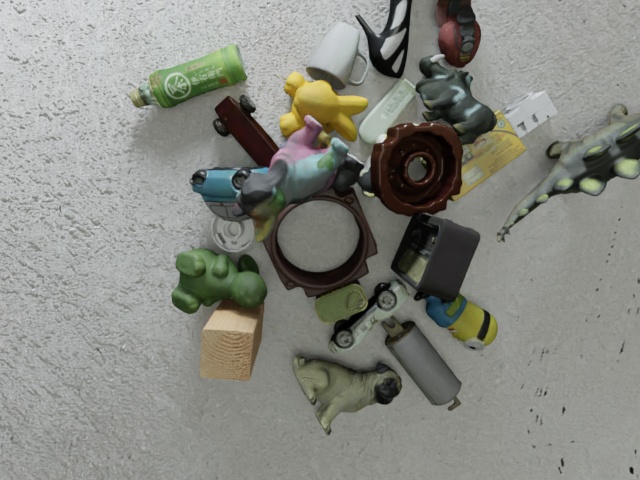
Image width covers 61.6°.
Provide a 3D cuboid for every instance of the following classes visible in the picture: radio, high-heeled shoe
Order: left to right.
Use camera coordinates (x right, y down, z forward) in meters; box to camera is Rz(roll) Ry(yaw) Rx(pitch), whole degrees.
[{"bbox_3d":[0.177,-0.428,1.001,0.249,0.086,0.145,-44,108,5],"label":"high-heeled shoe"},{"bbox_3d":[0.206,0.024,0.994,0.073,0.230,0.131,21,95,-8],"label":"radio"}]

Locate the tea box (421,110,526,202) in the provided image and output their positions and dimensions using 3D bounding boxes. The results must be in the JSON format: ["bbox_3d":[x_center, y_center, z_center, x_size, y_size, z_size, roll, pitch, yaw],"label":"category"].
[{"bbox_3d":[0.296,-0.163,1.044,0.170,0.068,0.098,-35,98,4],"label":"tea box"}]

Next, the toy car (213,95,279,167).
[{"bbox_3d":[-0.122,-0.190,1.044,0.089,0.053,0.202,-38,98,23],"label":"toy car"}]

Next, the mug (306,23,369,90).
[{"bbox_3d":[0.043,-0.344,1.009,0.110,0.081,0.107,23,89,0],"label":"mug"}]

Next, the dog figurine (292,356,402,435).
[{"bbox_3d":[0.057,0.283,1.110,0.190,0.121,0.172,-29,102,-10],"label":"dog figurine"}]

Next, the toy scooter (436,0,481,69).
[{"bbox_3d":[0.256,-0.410,0.971,0.075,0.135,0.183,-9,100,-1],"label":"toy scooter"}]

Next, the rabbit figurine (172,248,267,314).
[{"bbox_3d":[-0.177,0.089,1.038,0.170,0.159,0.121,17,101,16],"label":"rabbit figurine"}]

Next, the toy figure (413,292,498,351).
[{"bbox_3d":[0.280,0.150,1.089,0.180,0.082,0.089,42,99,-4],"label":"toy figure"}]

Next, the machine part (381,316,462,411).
[{"bbox_3d":[0.213,0.253,1.106,0.079,0.079,0.243,-38,97,5],"label":"machine part"}]

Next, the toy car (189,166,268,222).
[{"bbox_3d":[-0.159,-0.085,1.000,0.162,0.109,0.102,-1,101,14],"label":"toy car"}]

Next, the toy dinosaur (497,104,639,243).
[{"bbox_3d":[0.499,-0.145,0.985,0.471,0.198,0.105,-39,94,4],"label":"toy dinosaur"}]

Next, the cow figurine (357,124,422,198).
[{"bbox_3d":[0.137,-0.153,1.024,0.167,0.098,0.068,-39,123,7],"label":"cow figurine"}]

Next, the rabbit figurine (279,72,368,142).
[{"bbox_3d":[-0.001,-0.233,0.979,0.162,0.173,0.121,20,94,0],"label":"rabbit figurine"}]

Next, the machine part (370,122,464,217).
[{"bbox_3d":[0.173,-0.128,0.968,0.179,0.056,0.179,-3,102,-15],"label":"machine part"}]

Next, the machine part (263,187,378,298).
[{"bbox_3d":[-0.002,-0.003,1.048,0.201,0.087,0.201,-22,104,4],"label":"machine part"}]

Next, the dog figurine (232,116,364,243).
[{"bbox_3d":[-0.044,-0.093,0.919,0.219,0.191,0.109,-45,67,7],"label":"dog figurine"}]

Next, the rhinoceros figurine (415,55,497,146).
[{"bbox_3d":[0.244,-0.264,0.993,0.112,0.073,0.190,-38,69,4],"label":"rhinoceros figurine"}]

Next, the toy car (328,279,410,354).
[{"bbox_3d":[0.096,0.157,1.090,0.202,0.073,0.056,-44,97,6],"label":"toy car"}]
